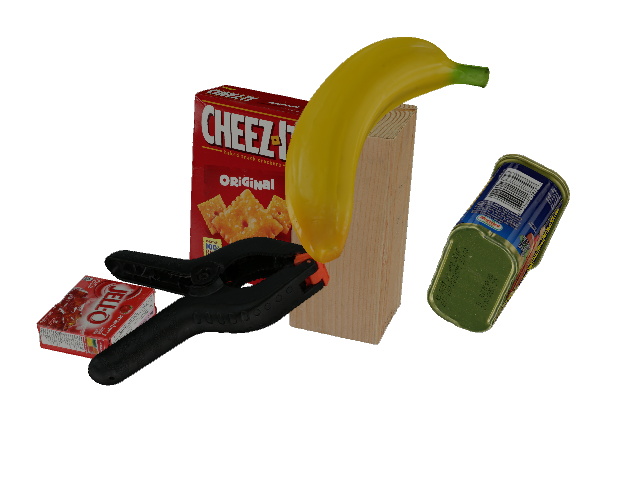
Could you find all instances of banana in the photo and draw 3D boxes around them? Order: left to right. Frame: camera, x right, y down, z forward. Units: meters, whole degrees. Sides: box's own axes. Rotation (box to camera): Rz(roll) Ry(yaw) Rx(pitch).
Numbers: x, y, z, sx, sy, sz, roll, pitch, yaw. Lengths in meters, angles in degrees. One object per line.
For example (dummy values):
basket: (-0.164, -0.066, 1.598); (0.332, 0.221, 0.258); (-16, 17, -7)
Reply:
banana: (0.025, -0.063, 0.572); (0.070, 0.037, 0.197); (23, 47, 20)

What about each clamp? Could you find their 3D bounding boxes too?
clamp: (-0.081, 0.044, 0.730); (0.172, 0.120, 0.039); (-9, -42, 17)

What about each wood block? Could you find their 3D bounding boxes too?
wood block: (0.029, -0.020, 0.986); (0.091, 0.206, 0.090); (11, 29, 16)

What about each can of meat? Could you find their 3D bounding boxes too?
can of meat: (0.122, 0.005, 0.745); (0.057, 0.102, 0.083); (30, 50, 15)

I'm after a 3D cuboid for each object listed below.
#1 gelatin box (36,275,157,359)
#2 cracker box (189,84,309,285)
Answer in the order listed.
gelatin box: (-0.199, 0.068, 0.958); (0.073, 0.030, 0.089); (10, 31, 17)
cracker box: (-0.065, -0.056, 1.218); (0.164, 0.214, 0.072); (15, 23, 26)
